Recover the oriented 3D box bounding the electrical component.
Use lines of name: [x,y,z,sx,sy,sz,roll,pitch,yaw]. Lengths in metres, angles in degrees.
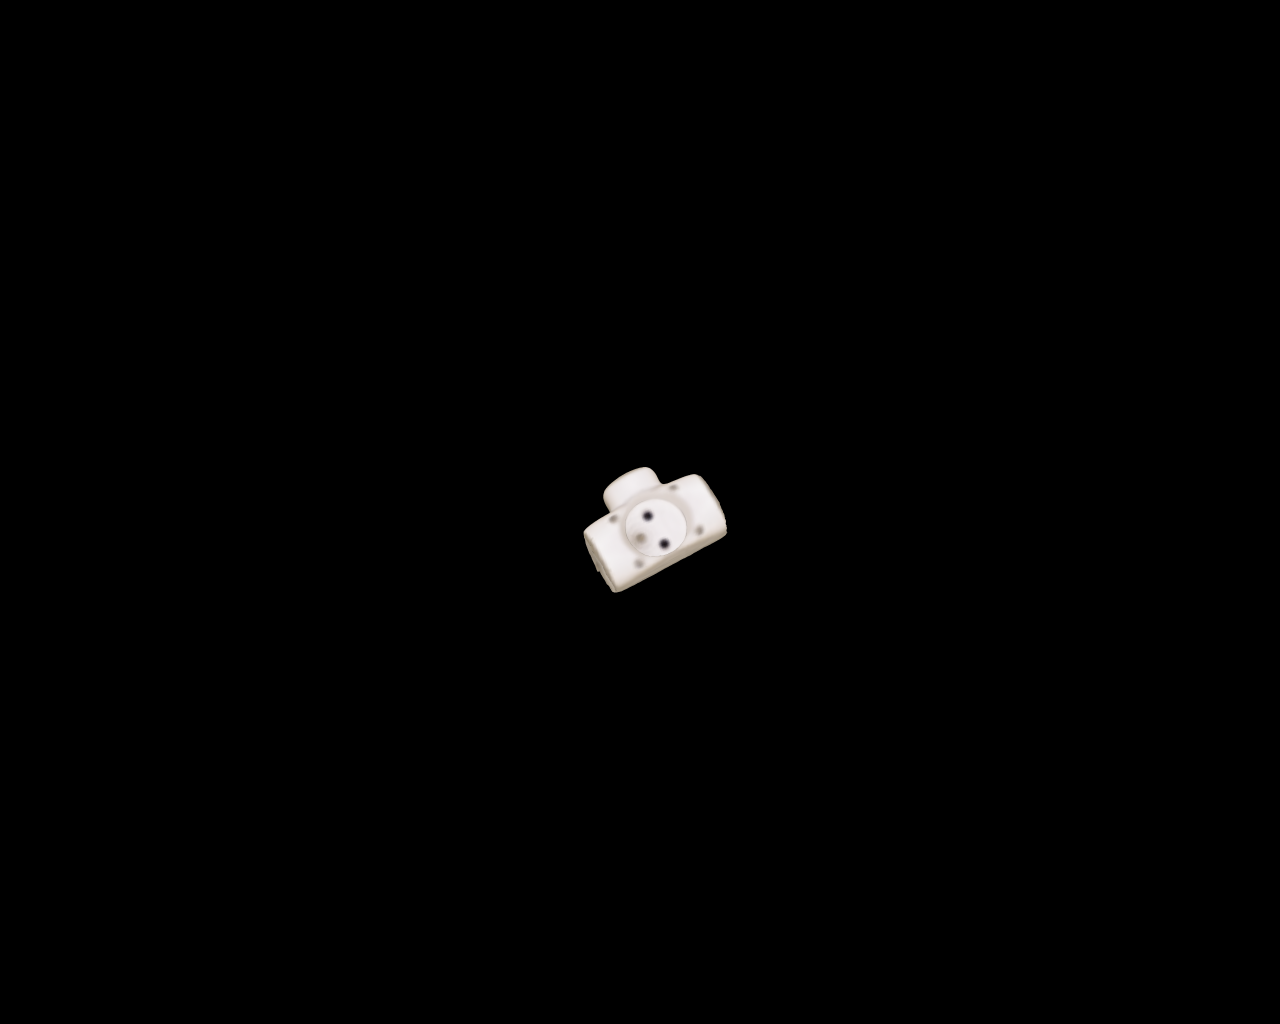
electrical component: [0.001,-0.003,0.650,0.077,0.079,0.044,-27,-14,-7]
